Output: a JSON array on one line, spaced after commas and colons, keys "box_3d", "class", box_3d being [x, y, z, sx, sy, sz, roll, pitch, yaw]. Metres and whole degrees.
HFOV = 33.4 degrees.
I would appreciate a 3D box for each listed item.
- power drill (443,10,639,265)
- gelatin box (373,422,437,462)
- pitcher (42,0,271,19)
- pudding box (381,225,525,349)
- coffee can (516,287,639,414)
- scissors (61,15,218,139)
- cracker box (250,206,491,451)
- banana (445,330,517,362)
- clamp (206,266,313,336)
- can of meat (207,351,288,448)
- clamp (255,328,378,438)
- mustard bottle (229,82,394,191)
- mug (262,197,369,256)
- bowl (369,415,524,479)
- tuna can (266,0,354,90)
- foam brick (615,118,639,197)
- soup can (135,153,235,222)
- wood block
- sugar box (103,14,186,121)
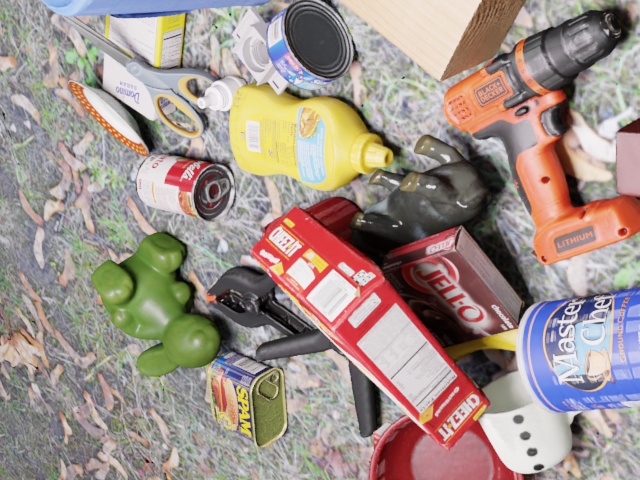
[{"box_3d": [0.208, -0.083, 0.908, 0.185, 0.057, 0.187, -26, 89, 50], "class": "power drill"}, {"box_3d": [0.102, 0.255, 1.199, 0.089, 0.030, 0.073, 18, 122, 36], "class": "gelatin box"}, {"box_3d": [-0.155, -0.271, 1.013, 0.145, 0.242, 0.149, 22, 119, 38], "class": "pitcher"}, {"box_3d": [0.123, 0.046, 0.995, 0.090, 0.039, 0.113, -20, 124, 39], "class": "pudding box"}, {"box_3d": [0.256, 0.094, 0.920, 0.141, 0.102, 0.103, -14, 101, 46], "class": "coffee can"}, {"box_3d": [-0.185, -0.195, 1.181, 0.096, 0.016, 0.201, -26, 119, 26], "class": "scissors"}, {"box_3d": [0.048, 0.081, 0.996, 0.213, 0.072, 0.164, 49, 174, -38], "class": "cracker box"}, {"box_3d": [0.144, 0.112, 1.069, 0.198, 0.037, 0.069, -25, 63, 49], "class": "banana"}, {"box_3d": [-0.068, 0.062, 1.252, 0.172, 0.039, 0.120, 12, 118, 34], "class": "clamp"}, {"box_3d": [-0.092, 0.196, 1.331, 0.084, 0.057, 0.102, 18, 122, 39], "class": "can of meat"}, {"box_3d": [0.022, 0.110, 1.175, 0.164, 0.036, 0.210, 29, 126, 8], "class": "clamp"}, {"box_3d": [-0.007, -0.102, 1.096, 0.192, 0.058, 0.096, 17, 117, 37], "class": "mustard bottle"}, {"box_3d": [-0.007, 0.001, 1.132, 0.117, 0.081, 0.093, 17, 122, 36], "class": "mug"}, {"box_3d": [0.135, 0.245, 1.118, 0.162, 0.055, 0.162, 2, 99, 15], "class": "bowl"}, {"box_3d": [-0.010, -0.189, 1.035, 0.034, 0.085, 0.086, -25, 93, 48], "class": "tuna can"}, {"box_3d": [0.273, -0.069, 0.838, 0.051, 0.078, 0.053, 11, 118, 41], "class": "foam brick"}, {"box_3d": [-0.159, -0.063, 1.251, 0.102, 0.068, 0.068, 14, 120, 39], "class": "soup can"}, {"box_3d": [0.070, -0.242, 0.929, 0.206, 0.090, 0.090, 42, 134, 18], "class": "wood block"}, {"box_3d": [-0.200, -0.235, 1.219, 0.093, 0.048, 0.176, 34, 134, 26], "class": "sugar box"}]
